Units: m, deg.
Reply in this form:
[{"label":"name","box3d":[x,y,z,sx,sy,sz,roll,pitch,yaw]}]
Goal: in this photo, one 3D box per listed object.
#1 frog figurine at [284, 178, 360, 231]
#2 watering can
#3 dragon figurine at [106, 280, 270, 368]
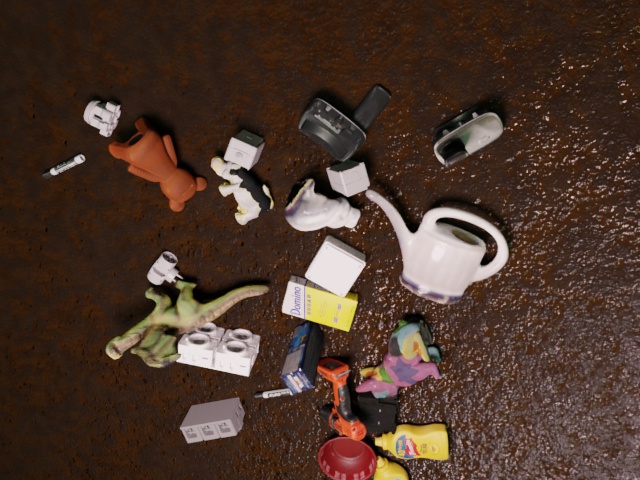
[{"label":"frog figurine","box3d":[0.004,-0.059,1.166,0.158,0.125,0.135,36,145,-16]},{"label":"watering can","box3d":[0.242,0.019,1.162,0.348,0.106,0.220,18,113,0]},{"label":"dragon figurine","box3d":[-0.331,0.211,1.227,0.409,0.249,0.120,-12,125,15]}]
